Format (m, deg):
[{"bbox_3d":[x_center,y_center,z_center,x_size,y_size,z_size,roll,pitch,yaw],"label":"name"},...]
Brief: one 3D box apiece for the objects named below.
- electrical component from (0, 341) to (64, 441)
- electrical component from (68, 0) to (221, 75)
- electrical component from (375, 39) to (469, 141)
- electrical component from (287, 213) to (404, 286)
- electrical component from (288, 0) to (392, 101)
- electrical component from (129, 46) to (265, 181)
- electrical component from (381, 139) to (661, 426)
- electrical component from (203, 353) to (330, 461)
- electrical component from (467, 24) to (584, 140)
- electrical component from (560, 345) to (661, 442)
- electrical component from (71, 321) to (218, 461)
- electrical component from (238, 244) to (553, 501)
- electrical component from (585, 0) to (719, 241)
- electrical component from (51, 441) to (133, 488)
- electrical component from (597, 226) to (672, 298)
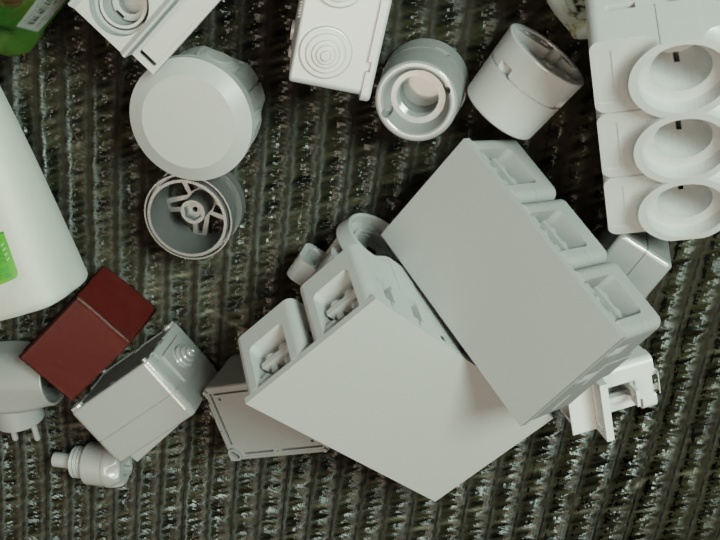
[{"bbox_3d":[-0.264,0.097,0.822,0.077,0.043,0.079,-2,115,12],"label":"electrical component"},{"bbox_3d":[-0.109,-0.189,0.638,0.079,0.063,0.121,43,107,-10],"label":"electrical component"},{"bbox_3d":[0.037,-0.110,0.661,0.055,0.047,0.055,5,116,10],"label":"electrical component"},{"bbox_3d":[0.000,0.000,0.715,0.078,0.058,0.057,34,120,-5],"label":"electrical component"},{"bbox_3d":[-0.011,-0.156,0.622,0.048,0.099,0.099,10,117,-7],"label":"electrical component"},{"bbox_3d":[-0.103,-0.102,0.691,0.080,0.051,0.080,4,115,9],"label":"electrical component"},{"bbox_3d":[0.097,0.004,0.654,0.089,0.062,0.150,-49,66,33],"label":"electrical component"},{"bbox_3d":[-0.063,0.093,0.773,0.096,0.061,0.061,-10,113,24],"label":"electrical component"},{"bbox_3d":[0.098,-0.111,0.645,0.055,0.055,0.047,36,120,-6],"label":"electrical component"},{"bbox_3d":[0.159,0.073,0.711,0.064,0.081,0.042,-14,113,-7],"label":"electrical component"},{"bbox_3d":[-0.149,0.088,0.783,0.096,0.061,0.061,-34,104,23],"label":"electrical component"},{"bbox_3d":[0.024,0.069,0.698,0.105,0.060,0.186,-39,131,19],"label":"electrical component"},{"bbox_3d":[0.178,-0.089,0.600,0.089,0.061,0.150,-6,140,14],"label":"electrical component"},{"bbox_3d":[-0.211,0.151,0.842,0.061,0.035,0.035,3,115,13],"label":"electrical component"},{"bbox_3d":[0.143,-0.001,0.691,0.076,0.047,0.083,33,117,-3],"label":"electrical component"}]
